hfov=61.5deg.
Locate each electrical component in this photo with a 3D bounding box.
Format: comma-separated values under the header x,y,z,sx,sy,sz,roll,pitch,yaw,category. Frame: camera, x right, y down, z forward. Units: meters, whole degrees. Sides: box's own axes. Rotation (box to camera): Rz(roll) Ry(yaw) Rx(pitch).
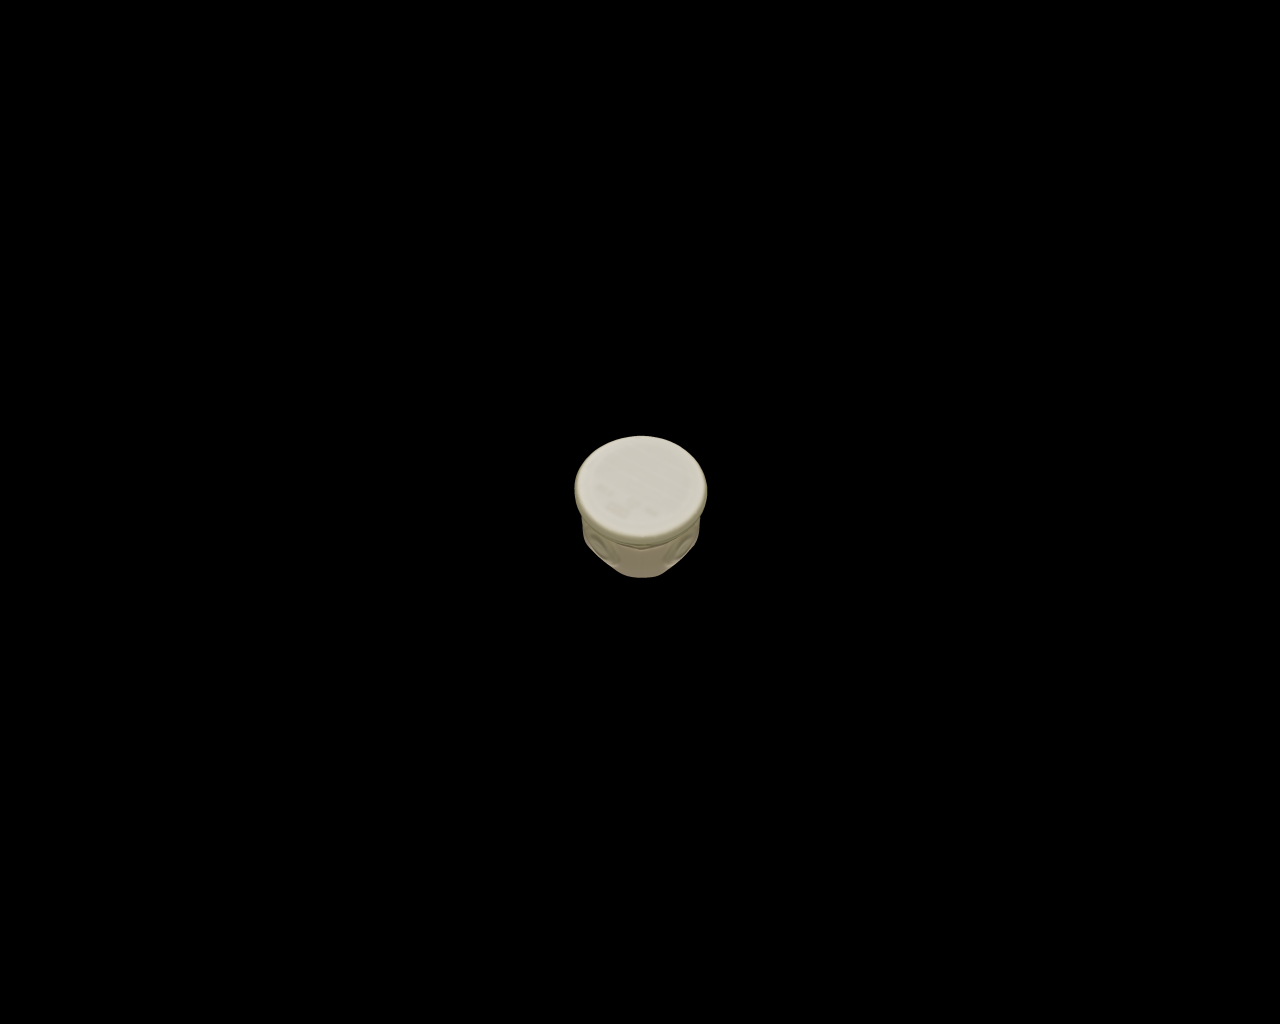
x,y,z,sx,sy,sz,roll,pitch,yaw,category
0.001,-0.003,0.650,0.080,0.080,0.050,0,-36,0,electrical component
